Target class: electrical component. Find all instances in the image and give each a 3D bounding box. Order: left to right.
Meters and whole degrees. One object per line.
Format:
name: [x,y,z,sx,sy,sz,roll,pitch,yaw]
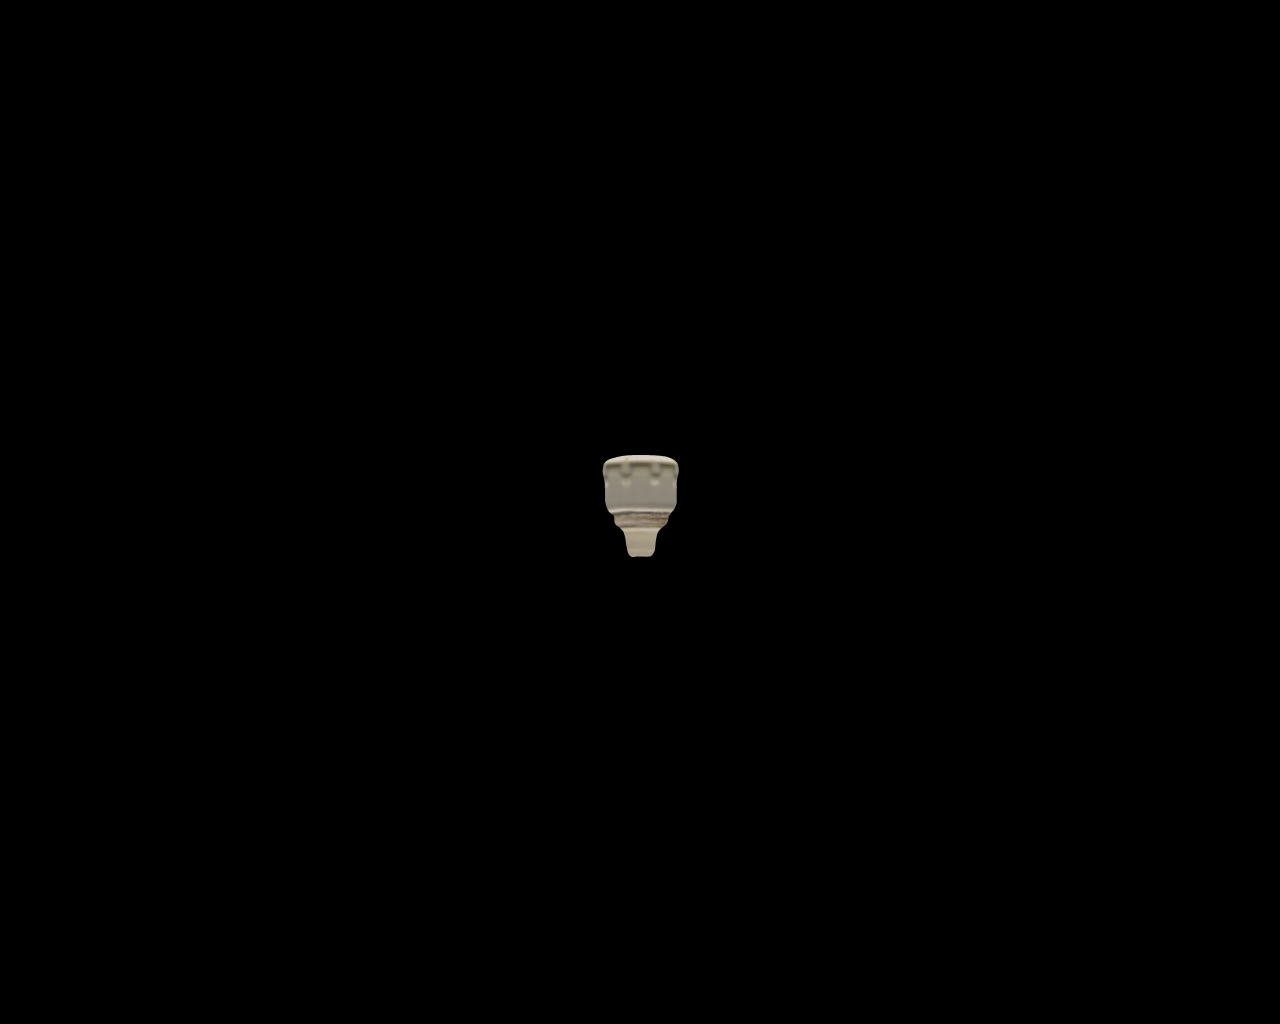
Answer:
electrical component: [0.001,-0.003,0.650,0.048,0.062,0.048,0,-2,0]
